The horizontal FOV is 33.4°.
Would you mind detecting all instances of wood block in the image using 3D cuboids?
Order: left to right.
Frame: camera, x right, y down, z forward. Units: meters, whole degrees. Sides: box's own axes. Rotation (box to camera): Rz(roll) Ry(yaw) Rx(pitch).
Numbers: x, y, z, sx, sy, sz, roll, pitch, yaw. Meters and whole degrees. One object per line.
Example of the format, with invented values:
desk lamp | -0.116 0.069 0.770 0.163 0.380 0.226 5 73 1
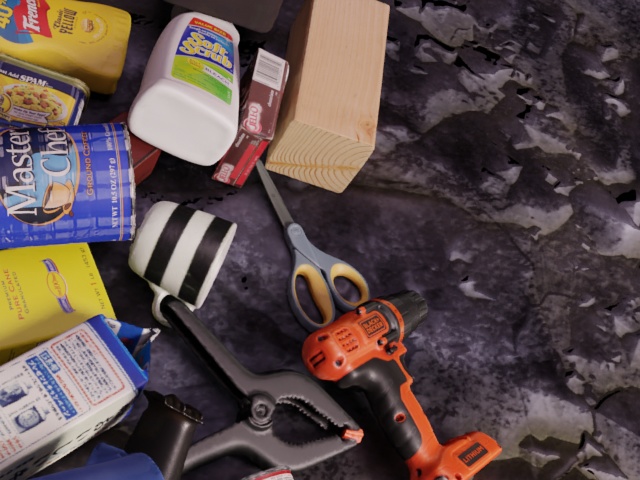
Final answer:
wood block | 0.010 -0.166 1.142 0.090 0.090 0.206 18 54 -14

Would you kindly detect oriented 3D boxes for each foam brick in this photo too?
foam brick | -0.196 -0.073 1.010 0.051 0.053 0.078 41 50 3

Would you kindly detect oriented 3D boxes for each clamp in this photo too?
clamp | -0.061 0.142 0.935 0.209 0.036 0.164 10 69 -21

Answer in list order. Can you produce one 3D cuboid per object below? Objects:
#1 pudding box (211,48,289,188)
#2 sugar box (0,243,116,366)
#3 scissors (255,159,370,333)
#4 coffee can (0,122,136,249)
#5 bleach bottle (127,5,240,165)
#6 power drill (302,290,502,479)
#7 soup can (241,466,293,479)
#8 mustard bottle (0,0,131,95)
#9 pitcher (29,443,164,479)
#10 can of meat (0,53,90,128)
pudding box | -0.071 -0.122 1.076 0.039 0.090 0.113 22 52 -14
sugar box | -0.271 0.057 0.895 0.175 0.048 0.093 -12 64 -32
scissors | -0.007 0.001 1.074 0.096 0.016 0.202 2 59 -26
coffee can | -0.232 -0.045 0.898 0.140 0.103 0.103 -5 61 -16
bleach bottle | -0.130 -0.181 1.076 0.102 0.068 0.251 26 34 -23
power drill | 0.085 0.139 0.990 0.184 0.057 0.188 -21 72 -52
soup can | -0.038 0.245 0.870 0.068 0.069 0.102 -11 65 -30
mustard bottle | -0.287 -0.209 1.050 0.191 0.058 0.096 14 55 -17
pitcher | -0.216 0.237 0.708 0.242 0.149 0.145 -6 102 -29
can of meat | -0.276 -0.115 0.997 0.102 0.058 0.084 18 56 -13
